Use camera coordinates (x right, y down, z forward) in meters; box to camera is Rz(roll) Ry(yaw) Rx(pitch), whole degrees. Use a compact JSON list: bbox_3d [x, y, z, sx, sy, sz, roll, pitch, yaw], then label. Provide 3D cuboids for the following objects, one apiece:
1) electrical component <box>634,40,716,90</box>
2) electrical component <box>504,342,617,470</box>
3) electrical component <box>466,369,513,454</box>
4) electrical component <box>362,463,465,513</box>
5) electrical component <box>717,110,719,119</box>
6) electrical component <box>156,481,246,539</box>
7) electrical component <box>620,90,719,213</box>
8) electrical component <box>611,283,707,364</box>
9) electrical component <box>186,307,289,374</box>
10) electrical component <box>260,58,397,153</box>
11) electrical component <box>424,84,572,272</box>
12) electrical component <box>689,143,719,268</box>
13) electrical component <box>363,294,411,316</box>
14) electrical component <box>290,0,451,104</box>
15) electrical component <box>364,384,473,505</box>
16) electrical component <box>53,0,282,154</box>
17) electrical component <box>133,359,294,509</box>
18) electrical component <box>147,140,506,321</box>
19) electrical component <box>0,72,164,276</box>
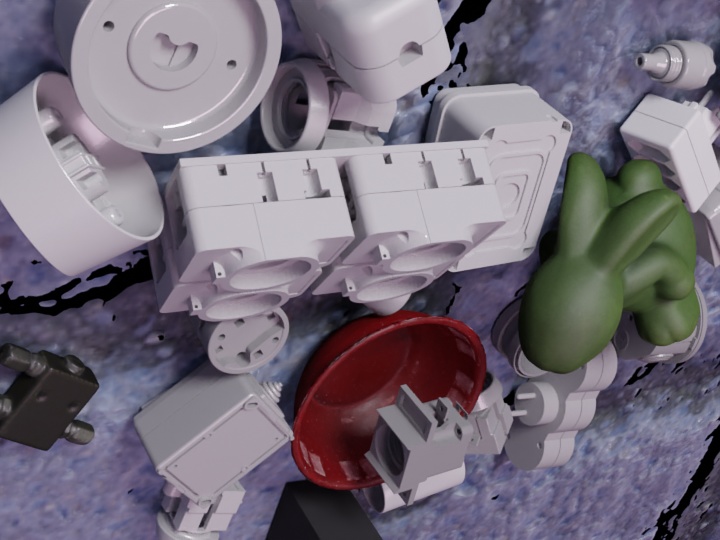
[{"bbox_3d":[0.221,-0.146,0.763,0.061,0.035,0.035,-3,125,-30],"label":"electrical component"},{"bbox_3d":[0.158,0.113,0.918,0.074,0.052,0.138,0,124,-35],"label":"electrical component"},{"bbox_3d":[0.096,0.113,0.873,0.066,0.048,0.055,-56,135,-51],"label":"electrical component"},{"bbox_3d":[0.045,0.153,0.879,0.077,0.044,0.079,-15,131,-25],"label":"electrical component"},{"bbox_3d":[0.310,-0.145,0.792,0.100,0.048,0.099,-27,142,-56],"label":"electrical component"},{"bbox_3d":[-0.119,0.173,0.782,0.066,0.048,0.055,12,109,-40],"label":"electrical component"},{"bbox_3d":[0.245,-0.101,0.809,0.075,0.047,0.083,-50,138,-10],"label":"electrical component"},{"bbox_3d":[0.246,0.039,0.899,0.051,0.080,0.080,-1,125,-27],"label":"electrical component"},{"bbox_3d":[-0.080,0.031,0.690,0.055,0.047,0.055,-19,133,-21],"label":"electrical component"},{"bbox_3d":[-0.021,-0.092,0.624,0.057,0.058,0.078,0,124,-38],"label":"electrical component"},{"bbox_3d":[0.083,-0.063,0.719,0.078,0.057,0.113,-9,129,-29],"label":"electrical component"},{"bbox_3d":[0.288,-0.047,0.870,0.061,0.061,0.096,-41,137,1],"label":"electrical component"},{"bbox_3d":[0.000,0.000,0.726,0.065,0.044,0.044,27,107,-40],"label":"electrical component"},{"bbox_3d":[0.001,-0.140,0.571,0.054,0.095,0.059,-32,136,-9],"label":"electrical component"},{"bbox_3d":[0.044,0.123,0.773,0.064,0.042,0.081,-9,130,-31],"label":"electrical component"},{"bbox_3d":[-0.101,-0.120,0.542,0.108,0.060,0.108,-19,133,-21],"label":"electrical component"},{"bbox_3d":[-0.095,0.100,0.727,0.096,0.061,0.061,-38,136,-3],"label":"electrical component"},{"bbox_3d":[-0.021,-0.021,0.631,0.186,0.060,0.105,-7,163,-24],"label":"electrical component"},{"bbox_3d":[-0.147,-0.048,0.546,0.064,0.099,0.099,-31,137,-1],"label":"electrical component"}]
